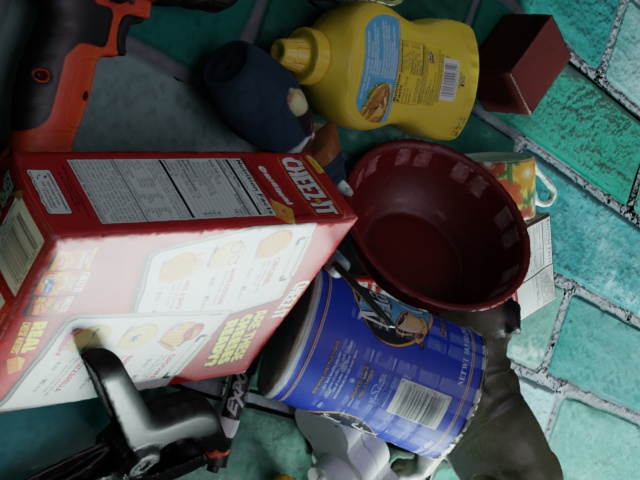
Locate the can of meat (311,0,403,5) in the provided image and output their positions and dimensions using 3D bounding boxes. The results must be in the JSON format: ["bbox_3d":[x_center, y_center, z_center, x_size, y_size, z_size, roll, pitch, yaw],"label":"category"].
[{"bbox_3d":[0.020,-0.220,0.757,0.057,0.084,0.102,2,98,-43],"label":"can of meat"}]

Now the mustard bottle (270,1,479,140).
[{"bbox_3d":[0.040,-0.131,0.813,0.191,0.058,0.096,1,101,-43],"label":"mustard bottle"}]

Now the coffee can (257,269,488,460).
[{"bbox_3d":[0.038,0.090,0.788,0.140,0.103,0.103,22,82,-11],"label":"coffee can"}]

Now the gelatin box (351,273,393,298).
[{"bbox_3d":[0.041,0.065,0.875,0.089,0.030,0.073,6,96,-44],"label":"gelatin box"}]

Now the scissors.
[{"bbox_3d":[-0.005,0.001,0.725,0.096,0.202,0.016,44,92,-15],"label":"scissors"}]

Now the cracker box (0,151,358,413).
[{"bbox_3d":[-0.107,0.022,0.649,0.213,0.072,0.164,-5,142,-43],"label":"cracker box"}]

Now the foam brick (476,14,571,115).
[{"bbox_3d":[0.174,-0.154,0.936,0.078,0.053,0.051,-52,129,-21],"label":"foam brick"}]

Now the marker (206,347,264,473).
[{"bbox_3d":[-0.063,0.115,0.797,0.020,0.020,0.121,21,85,-43],"label":"marker"}]

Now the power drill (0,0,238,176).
[{"bbox_3d":[-0.130,-0.109,0.664,0.184,0.057,0.188,5,94,-45],"label":"power drill"}]

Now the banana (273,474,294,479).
[{"bbox_3d":[-0.023,0.284,0.858,0.069,0.037,0.198,7,94,-44],"label":"banana"}]

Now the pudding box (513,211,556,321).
[{"bbox_3d":[0.169,0.031,0.982,0.113,0.039,0.090,-26,115,-39],"label":"pudding box"}]

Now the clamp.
[{"bbox_3d":[-0.122,0.128,0.690,0.165,0.036,0.209,-51,152,22],"label":"clamp"}]

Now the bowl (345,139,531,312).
[{"bbox_3d":[0.084,-0.001,0.851,0.161,0.162,0.055,-27,161,-36],"label":"bowl"}]
